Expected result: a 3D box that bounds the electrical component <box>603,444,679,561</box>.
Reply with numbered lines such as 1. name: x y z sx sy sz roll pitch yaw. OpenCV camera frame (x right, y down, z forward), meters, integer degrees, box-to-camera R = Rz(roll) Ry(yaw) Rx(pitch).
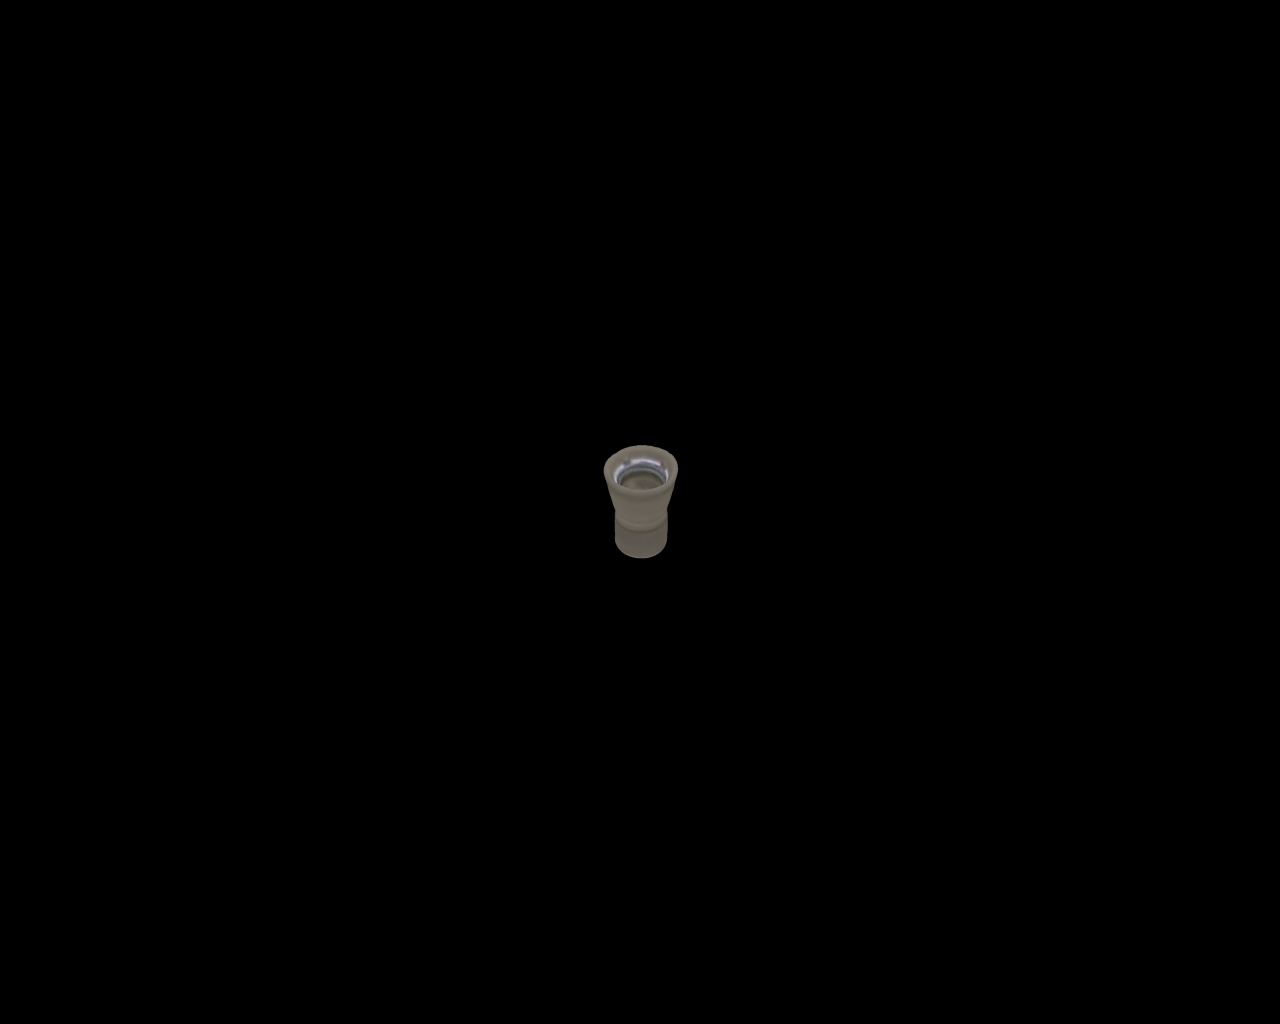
1. electrical component: 0.001 -0.003 0.650 0.044 0.065 0.044 0 42 0
